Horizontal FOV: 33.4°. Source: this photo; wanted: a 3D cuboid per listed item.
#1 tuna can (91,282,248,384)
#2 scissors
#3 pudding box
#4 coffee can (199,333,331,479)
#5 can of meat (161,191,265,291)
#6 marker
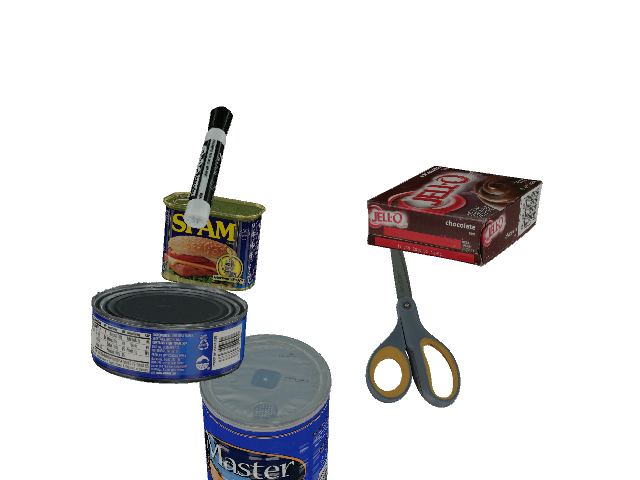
[{"bbox_3d":[-0.084,0.050,0.591,0.086,0.034,0.086,4,12,-1],"label":"tuna can"},{"bbox_3d":[0.068,0.077,1.028,0.096,0.202,0.016,-16,-33,-14],"label":"scissors"},{"bbox_3d":[0.098,-0.020,0.770,0.090,0.039,0.113,12,20,29],"label":"pudding box"},{"bbox_3d":[-0.044,0.162,0.868,0.103,0.140,0.103,1,37,-1],"label":"coffee can"},{"bbox_3d":[-0.112,0.002,1.098,0.102,0.084,0.057,10,17,13],"label":"can of meat"},{"bbox_3d":[-0.089,-0.062,0.857,0.020,0.121,0.020,6,-37,4],"label":"marker"}]
